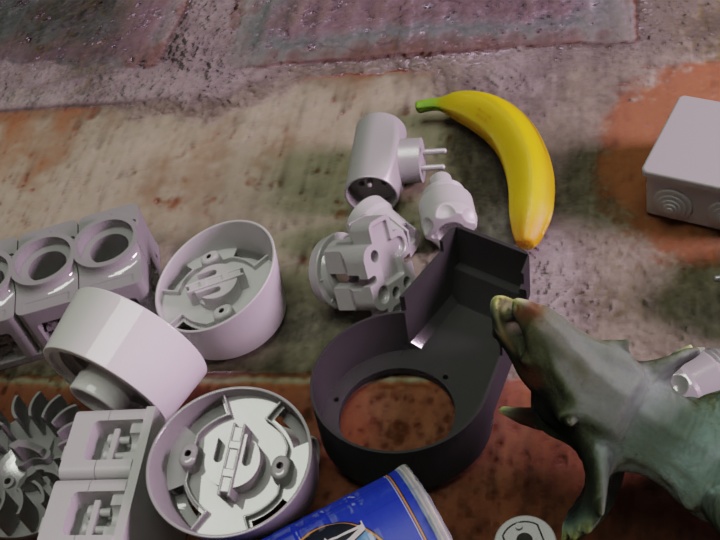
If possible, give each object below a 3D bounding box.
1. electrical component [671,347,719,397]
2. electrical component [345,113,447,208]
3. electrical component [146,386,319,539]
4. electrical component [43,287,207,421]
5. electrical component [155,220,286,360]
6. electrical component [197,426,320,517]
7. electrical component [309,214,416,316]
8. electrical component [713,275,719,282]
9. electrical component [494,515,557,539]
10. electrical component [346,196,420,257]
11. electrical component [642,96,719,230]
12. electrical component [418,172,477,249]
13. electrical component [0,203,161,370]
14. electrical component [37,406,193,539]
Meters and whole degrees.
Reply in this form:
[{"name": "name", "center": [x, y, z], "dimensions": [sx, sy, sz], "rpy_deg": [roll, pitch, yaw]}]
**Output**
[{"name": "electrical component", "center": [0.222, 0.069, 0.684], "dimensions": [0.062, 0.043, 0.043], "rpy_deg": [-25, 47, -9]}, {"name": "electrical component", "center": [0.031, -0.088, 0.877], "dimensions": [0.079, 0.043, 0.077], "rpy_deg": [-2, 49, 13]}, {"name": "electrical component", "center": [-0.074, 0.119, 0.648], "dimensions": [0.099, 0.064, 0.099], "rpy_deg": [-4, 63, 9]}, {"name": "electrical component", "center": [-0.169, 0.068, 0.750], "dimensions": [0.108, 0.108, 0.060], "rpy_deg": [16, 61, 27]}, {"name": "electrical component", "center": [-0.104, 0.016, 0.805], "dimensions": [0.099, 0.064, 0.099], "rpy_deg": [-8, 47, 8]}, {"name": "electrical component", "center": [-0.078, 0.134, 0.705], "dimensions": [0.077, 0.044, 0.079], "rpy_deg": [14, 54, 25]}, {"name": "electrical component", "center": [0.000, 0.000, 0.790], "dimensions": [0.057, 0.078, 0.058], "rpy_deg": [-1, 20, 39]}, {"name": "electrical component", "center": [0.281, 0.007, 0.724], "dimensions": [0.079, 0.043, 0.077], "rpy_deg": [-10, 47, 7]}, {"name": "electrical component", "center": [0.097, 0.169, 0.613], "dimensions": [0.044, 0.065, 0.044], "rpy_deg": [-8, 48, 8]}, {"name": "electrical component", "center": [0.019, -0.029, 0.831], "dimensions": [0.040, 0.040, 0.046], "rpy_deg": [-38, 57, -19]}, {"name": "electrical component", "center": [0.266, -0.077, 0.799], "dimensions": [0.100, 0.048, 0.099], "rpy_deg": [16, 55, 27]}, {"name": "electrical component", "center": [0.066, -0.050, 0.833], "dimensions": [0.043, 0.043, 0.062], "rpy_deg": [-11, 45, 5]}, {"name": "electrical component", "center": [-0.238, 0.011, 0.847], "dimensions": [0.150, 0.061, 0.089], "rpy_deg": [-16, 47, 1]}, {"name": "electrical component", "center": [-0.156, 0.171, 0.662], "dimensions": [0.062, 0.089, 0.150], "rpy_deg": [-4, 48, 12]}]
